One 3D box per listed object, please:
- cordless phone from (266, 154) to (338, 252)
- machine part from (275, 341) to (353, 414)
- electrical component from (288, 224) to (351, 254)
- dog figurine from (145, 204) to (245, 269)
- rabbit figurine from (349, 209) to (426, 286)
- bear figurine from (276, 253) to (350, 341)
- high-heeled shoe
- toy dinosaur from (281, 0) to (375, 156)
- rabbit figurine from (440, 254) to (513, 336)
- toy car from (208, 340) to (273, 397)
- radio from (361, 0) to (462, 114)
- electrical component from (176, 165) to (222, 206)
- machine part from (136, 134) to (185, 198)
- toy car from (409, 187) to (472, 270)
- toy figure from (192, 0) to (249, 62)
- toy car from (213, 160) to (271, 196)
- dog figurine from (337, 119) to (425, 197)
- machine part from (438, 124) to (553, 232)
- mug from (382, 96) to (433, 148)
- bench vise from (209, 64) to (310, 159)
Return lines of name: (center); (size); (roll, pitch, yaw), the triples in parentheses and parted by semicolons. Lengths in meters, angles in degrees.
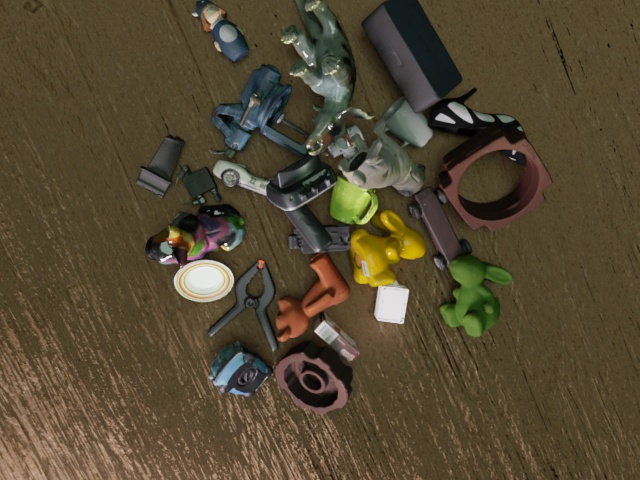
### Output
cordless phone: (-0.010, -0.078, 1.121); (0.146, 0.089, 0.184); (-34, 86, -27)
machine part: (-0.012, 0.309, 1.213); (0.180, 0.056, 0.179); (12, 122, 20)
electrical component: (-0.002, -0.004, 1.189); (0.134, 0.115, 0.058); (-4, 92, -2)
dog figurine: (-0.257, -0.006, 1.126); (0.192, 0.219, 0.108); (-12, 100, -1)
rabbit figurine: (0.155, 0.014, 1.216); (0.173, 0.122, 0.162); (-14, 87, -15)
bear figurine: (-0.035, 0.128, 1.203); (0.196, 0.120, 0.132); (-32, 93, 6)
high-heeled shoe: (0.355, -0.222, 1.185); (0.145, 0.086, 0.248); (-43, 95, -11)
toy dinosaur: (0.020, -0.373, 1.137); (0.131, 0.192, 0.405); (-16, 63, 24)
rabbit figurine: (0.353, 0.107, 1.208); (0.159, 0.121, 0.170); (-22, 108, -14)
toy car: (-0.185, 0.282, 1.211); (0.109, 0.161, 0.103); (-50, 53, -2)
radio: (0.202, -0.400, 1.151); (0.131, 0.073, 0.229); (-39, 100, -39)
electrical component: (-0.274, -0.121, 1.198); (0.078, 0.045, 0.102); (-21, 97, 1)
machine part: (-0.350, -0.170, 1.194); (0.084, 0.039, 0.139); (31, 95, 0)
toy car: (0.274, -0.026, 1.231); (0.089, 0.053, 0.202); (-31, 101, -4)
toy figure: (-0.215, -0.460, 1.163); (0.154, 0.058, 0.064); (52, 53, -5)
toy car: (-0.139, -0.124, 1.190); (0.202, 0.073, 0.056); (21, 95, -5)
dog figurine: (0.147, -0.134, 1.146); (0.190, 0.121, 0.172); (40, 61, -25)
machine part: (0.377, -0.134, 1.170); (0.201, 0.087, 0.201); (-34, 115, 20)
mug: (0.192, -0.246, 1.192); (0.107, 0.081, 0.109); (37, 84, -15)
bench vise: (-0.106, -0.244, 1.159); (0.241, 0.129, 0.223); (31, 95, 0)
